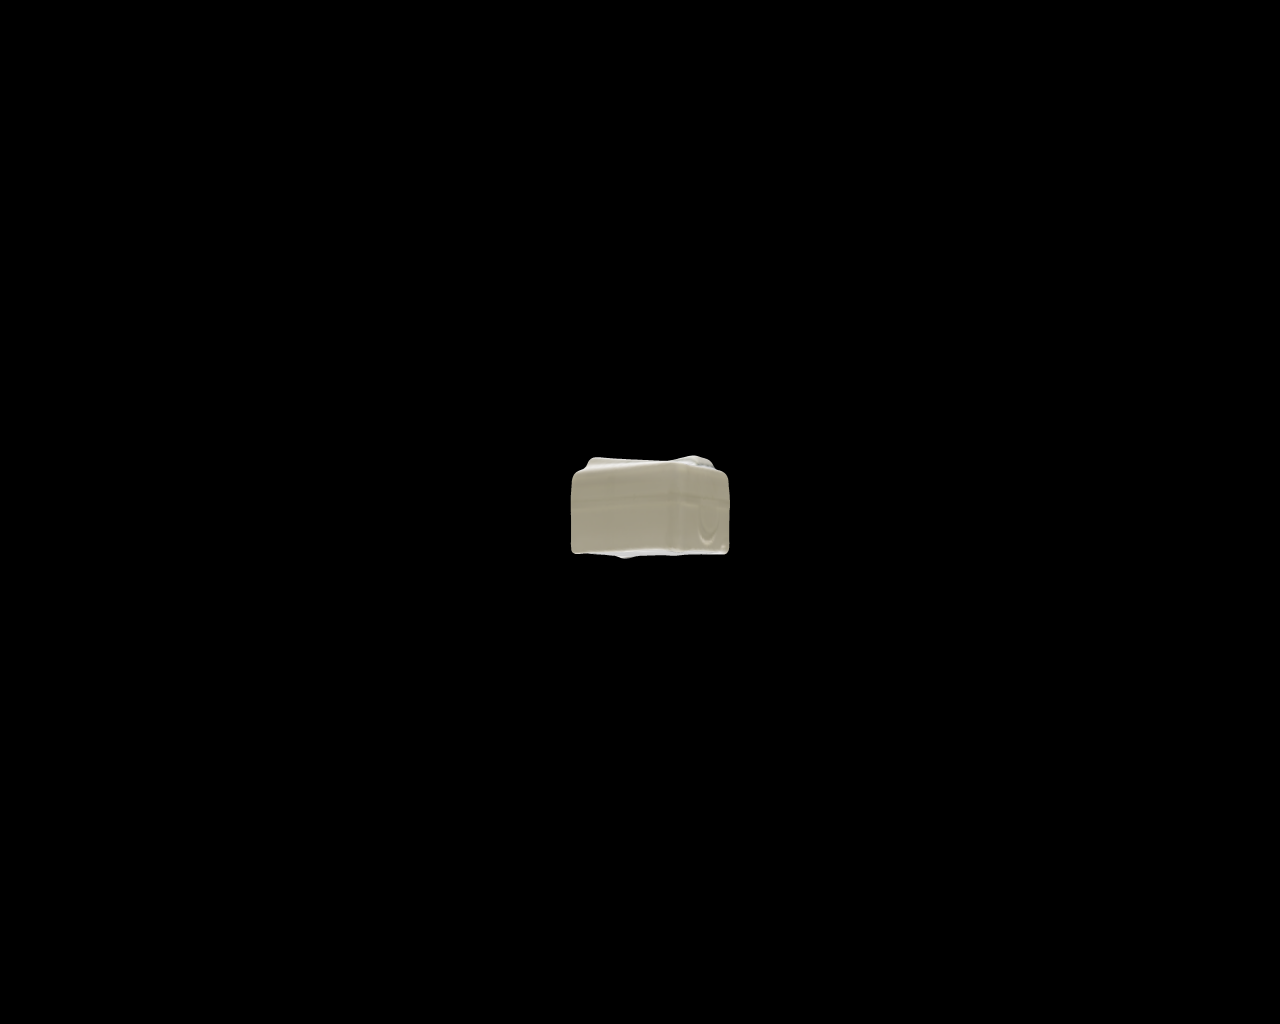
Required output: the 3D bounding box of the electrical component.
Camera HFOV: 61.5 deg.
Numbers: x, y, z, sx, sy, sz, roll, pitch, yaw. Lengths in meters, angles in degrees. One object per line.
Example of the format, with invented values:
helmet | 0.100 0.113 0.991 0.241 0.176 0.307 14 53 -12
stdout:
electrical component | 0.001 -0.003 0.650 0.096 0.061 0.062 -3 -6 33
